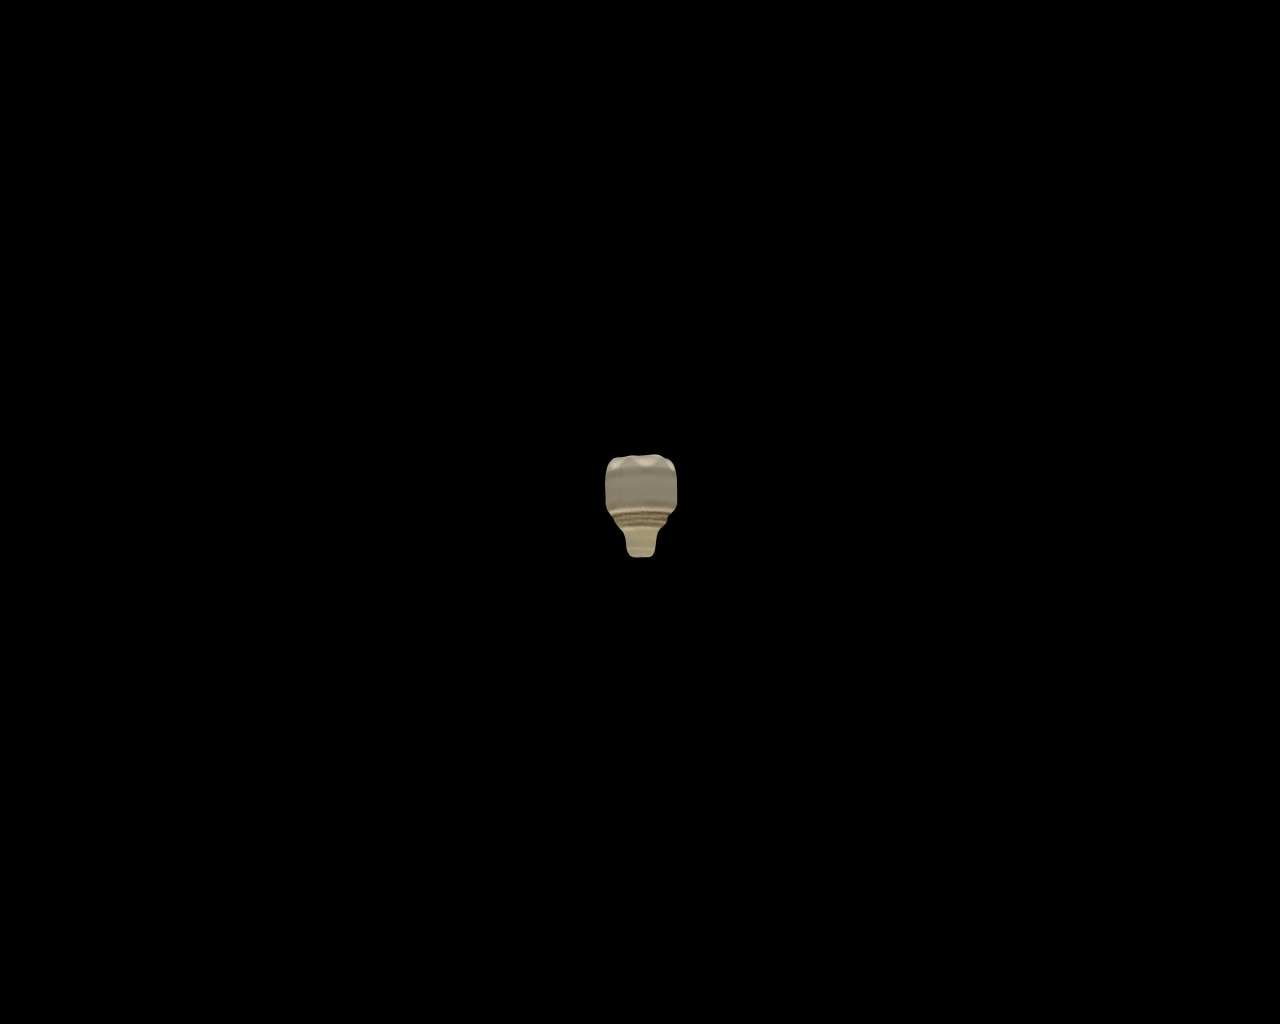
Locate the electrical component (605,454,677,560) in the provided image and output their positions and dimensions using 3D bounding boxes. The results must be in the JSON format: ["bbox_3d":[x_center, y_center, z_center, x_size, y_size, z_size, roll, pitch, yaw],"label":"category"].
[{"bbox_3d":[0.001,-0.003,0.650,0.043,0.062,0.043,0,-7,0],"label":"electrical component"}]
